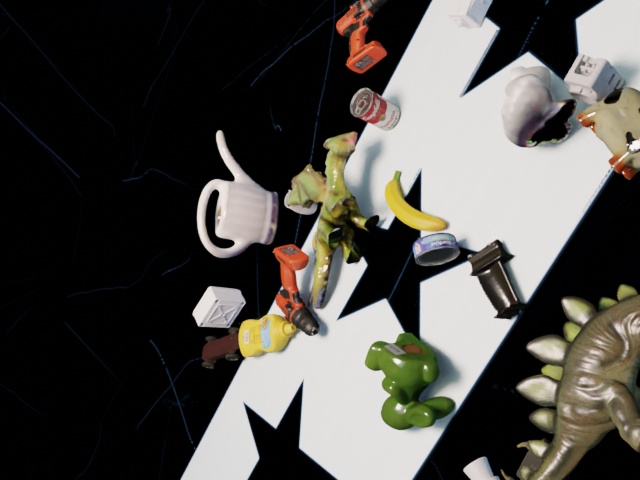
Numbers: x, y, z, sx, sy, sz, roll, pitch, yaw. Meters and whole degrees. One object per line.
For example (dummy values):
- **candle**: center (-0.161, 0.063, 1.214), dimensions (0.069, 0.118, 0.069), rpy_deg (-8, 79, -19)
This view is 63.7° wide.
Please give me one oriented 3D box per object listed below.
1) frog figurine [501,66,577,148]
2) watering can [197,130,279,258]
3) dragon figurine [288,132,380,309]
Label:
- **frog figurine**: center (0.359, -0.244, 0.899), dimensions (0.121, 0.163, 0.136), rpy_deg (-36, -35, 21)
- **watering can**: center (-0.214, -0.118, 1.413), dimensions (0.224, 0.351, 0.103), rpy_deg (11, -13, -24)
- **dragon figurine**: center (0.004, -0.061, 1.211), dimensions (0.122, 0.403, 0.247), rpy_deg (3, 34, -40)
